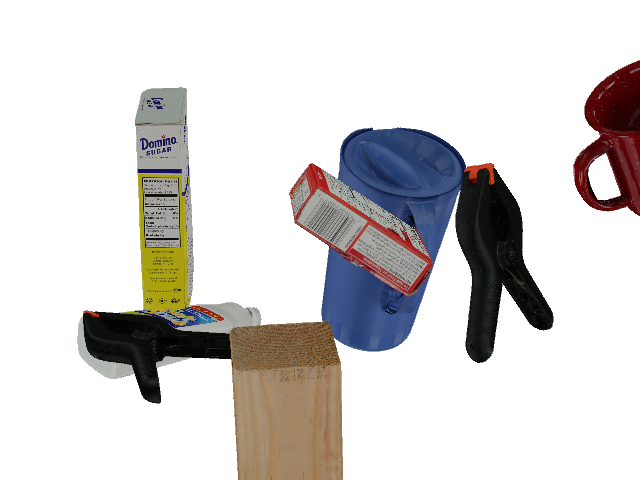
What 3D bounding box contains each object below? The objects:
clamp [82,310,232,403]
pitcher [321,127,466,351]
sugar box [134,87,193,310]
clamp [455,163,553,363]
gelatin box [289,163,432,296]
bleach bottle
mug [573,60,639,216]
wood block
[{"bbox_3d":[-0.180,0.111,1.094,0.210,0.036,0.164,11,18,31],"label":"clamp"},{"bbox_3d":[0.072,0.011,1.168,0.145,0.243,0.149,26,41,19],"label":"pitcher"},{"bbox_3d":[-0.136,-0.036,0.934,0.048,0.176,0.093,-3,26,-4],"label":"sugar box"},{"bbox_3d":[0.150,0.021,0.941,0.039,0.171,0.120,-12,12,39],"label":"clamp"},{"bbox_3d":[0.024,-0.008,0.673,0.089,0.030,0.073,33,11,-12],"label":"gelatin box"},{"bbox_3d":[-0.192,0.122,1.439,0.250,0.068,0.103,-10,25,-40],"label":"bleach bottle"},{"bbox_3d":[0.224,-0.061,0.718,0.117,0.081,0.093,-32,32,-5],"label":"mug"},{"bbox_3d":[-0.029,0.184,0.932,0.090,0.206,0.091,-3,20,-6],"label":"wood block"}]
